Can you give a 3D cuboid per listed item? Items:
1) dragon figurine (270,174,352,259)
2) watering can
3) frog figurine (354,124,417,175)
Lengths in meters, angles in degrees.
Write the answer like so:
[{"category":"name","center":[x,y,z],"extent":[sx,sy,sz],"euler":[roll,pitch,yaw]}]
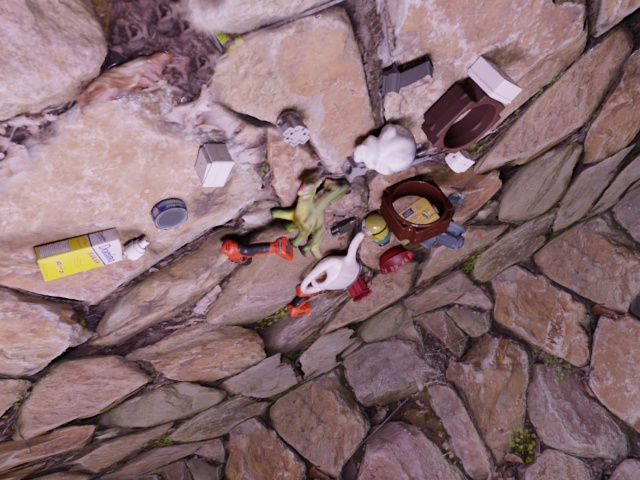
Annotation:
[{"category":"dragon figurine","center":[0.005,-0.077,1.527],"extent":[0.242,0.124,0.405],"euler":[-40,154,4]},{"category":"watering can","center":[0.079,0.095,1.892],"extent":[0.343,0.106,0.223],"euler":[-42,152,22]},{"category":"frog figurine","center":[0.175,-0.245,1.380],"extent":[0.159,0.124,0.136],"euler":[3,107,-33]}]
